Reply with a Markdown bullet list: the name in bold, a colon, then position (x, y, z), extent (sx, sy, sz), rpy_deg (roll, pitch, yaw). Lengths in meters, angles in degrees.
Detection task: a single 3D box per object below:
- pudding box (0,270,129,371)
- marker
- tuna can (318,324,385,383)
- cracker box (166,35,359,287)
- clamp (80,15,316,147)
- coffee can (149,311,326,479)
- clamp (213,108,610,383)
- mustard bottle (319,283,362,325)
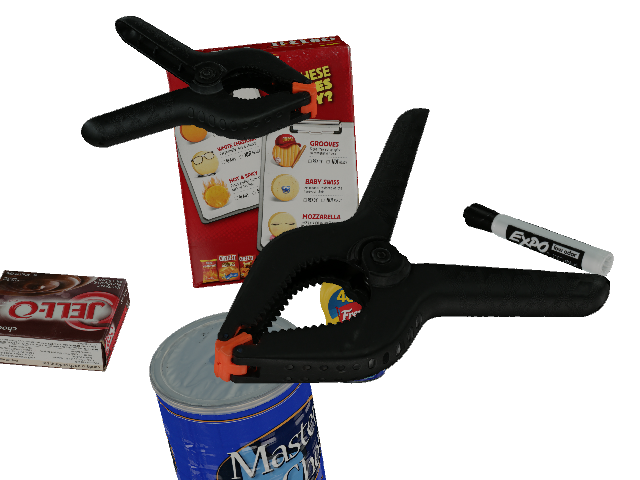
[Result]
- **pudding box**: position (-0.228, 0.068, 0.910), extent (0.113, 0.039, 0.090), rpy_deg (2, 32, 3)
- **marker**: position (0.156, -0.002, 0.782), extent (0.121, 0.020, 0.020), rpy_deg (24, 15, 37)
- **tuna can**: position (0.027, 0.117, 1.103), extent (0.086, 0.034, 0.086), rpy_deg (4, 15, -1)
- **cracker box**: position (-0.050, -0.073, 0.990), extent (0.164, 0.214, 0.072), rpy_deg (-7, 20, -5)
- **clamp**: position (-0.088, -0.121, 0.798), extent (0.171, 0.120, 0.039), rpy_deg (0, -27, -3)
- **coffee can**: position (-0.052, 0.133, 0.723), extent (0.103, 0.140, 0.103), rpy_deg (-6, 31, 3)
- **clamp**: position (0.028, 0.009, 0.575), extent (0.209, 0.165, 0.036), rpy_deg (-22, -33, -22)
- **mustard bottle**: position (0.047, 0.089, 1.448), extent (0.096, 0.192, 0.058), rpy_deg (-3, 21, -7)
